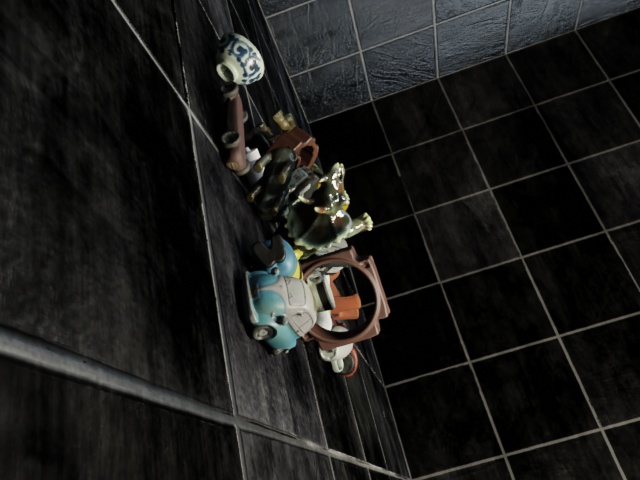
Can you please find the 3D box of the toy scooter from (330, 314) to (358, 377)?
[{"bbox_3d":[0.051,0.280,1.474,0.135,0.075,0.184,28,39,-83],"label":"toy scooter"}]

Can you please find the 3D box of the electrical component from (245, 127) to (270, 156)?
[{"bbox_3d":[-0.136,-0.206,1.256,0.075,0.048,0.119,59,5,14],"label":"electrical component"}]

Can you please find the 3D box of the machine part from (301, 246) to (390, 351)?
[{"bbox_3d":[0.038,0.127,1.173,0.087,0.201,0.201,-18,90,-82],"label":"machine part"}]

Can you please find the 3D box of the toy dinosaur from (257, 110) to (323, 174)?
[{"bbox_3d":[-0.078,-0.247,1.505,0.198,0.105,0.471,58,11,-3],"label":"toy dinosaur"}]

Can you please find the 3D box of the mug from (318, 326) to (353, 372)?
[{"bbox_3d":[0.033,0.275,1.338,0.107,0.081,0.109,4,82,-74],"label":"mug"}]

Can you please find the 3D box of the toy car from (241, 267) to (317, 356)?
[{"bbox_3d":[-0.056,0.111,0.845,0.161,0.103,0.109,62,13,-50],"label":"toy car"}]

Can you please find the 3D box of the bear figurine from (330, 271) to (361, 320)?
[{"bbox_3d":[0.037,0.129,1.552,0.120,0.132,0.196,90,-8,-59],"label":"bear figurine"}]

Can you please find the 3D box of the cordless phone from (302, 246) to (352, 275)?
[{"bbox_3d":[-0.002,-0.004,1.374,0.146,0.089,0.184,2,60,-47],"label":"cordless phone"}]

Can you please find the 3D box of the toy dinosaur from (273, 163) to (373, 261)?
[{"bbox_3d":[-0.034,-0.014,1.138,0.405,0.192,0.131,-36,-101,53],"label":"toy dinosaur"}]

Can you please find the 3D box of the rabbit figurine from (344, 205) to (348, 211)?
[{"bbox_3d":[0.006,-0.104,1.741,0.162,0.173,0.121,-95,163,-48],"label":"rabbit figurine"}]

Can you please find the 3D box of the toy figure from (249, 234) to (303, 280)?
[{"bbox_3d":[-0.076,0.049,0.956,0.180,0.082,0.089,78,15,-75],"label":"toy figure"}]

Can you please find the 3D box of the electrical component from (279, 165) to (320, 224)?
[{"bbox_3d":[-0.059,-0.106,1.238,0.058,0.115,0.134,38,-26,13],"label":"electrical component"}]

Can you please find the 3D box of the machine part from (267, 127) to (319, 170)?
[{"bbox_3d":[-0.077,-0.176,1.236,0.056,0.179,0.179,38,-1,12],"label":"machine part"}]

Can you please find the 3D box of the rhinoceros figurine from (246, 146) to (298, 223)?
[{"bbox_3d":[-0.095,-0.107,1.093,0.190,0.073,0.112,106,9,-45],"label":"rhinoceros figurine"}]

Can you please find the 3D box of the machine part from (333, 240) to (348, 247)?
[{"bbox_3d":[0.001,0.013,1.490,0.243,0.079,0.079,21,46,-50],"label":"machine part"}]

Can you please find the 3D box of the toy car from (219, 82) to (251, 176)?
[{"bbox_3d":[-0.168,-0.216,1.030,0.089,0.053,0.202,71,8,-57],"label":"toy car"}]
